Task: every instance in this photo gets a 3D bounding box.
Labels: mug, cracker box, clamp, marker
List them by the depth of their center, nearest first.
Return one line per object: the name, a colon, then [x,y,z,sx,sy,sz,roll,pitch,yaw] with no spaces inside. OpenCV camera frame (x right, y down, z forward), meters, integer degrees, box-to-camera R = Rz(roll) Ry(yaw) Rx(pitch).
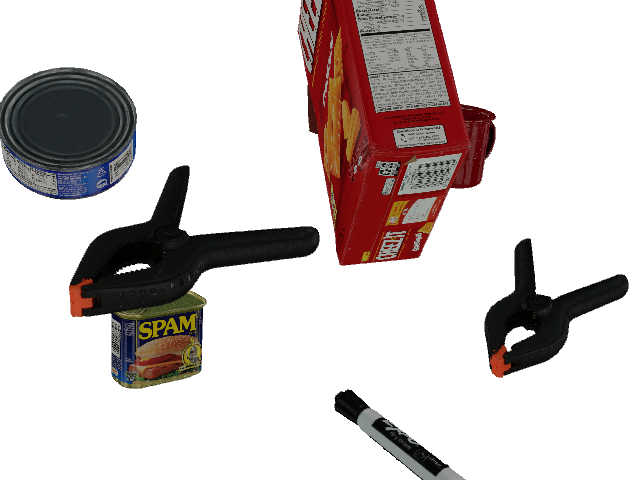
marker: [0.053,0.141,0.746,0.020,0.020,0.121,0,26,-46]
cracker box: [0.035,-0.112,0.760,0.072,0.214,0.164,-6,-25,-10]
clamp: [-0.128,0.002,0.878,0.209,0.036,0.165,-26,43,-38]
clamp: [0.207,0.063,1.048,0.171,0.039,0.120,-36,44,-29]
mug: [0.158,-0.111,1.231,0.117,0.081,0.093,-12,25,-40]

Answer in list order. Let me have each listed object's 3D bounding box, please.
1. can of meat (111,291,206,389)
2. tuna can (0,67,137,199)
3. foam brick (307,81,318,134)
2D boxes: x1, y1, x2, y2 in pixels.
can of meat: [-0.174,0.105,1.142,0.101,0.084,0.058,-8,19,-35]
tuna can: [-0.160,-0.068,0.679,0.086,0.086,0.034,0,-36,-10]
foam brick: [0.032,-0.131,1.060,0.078,0.051,0.053,-3,14,-20]
